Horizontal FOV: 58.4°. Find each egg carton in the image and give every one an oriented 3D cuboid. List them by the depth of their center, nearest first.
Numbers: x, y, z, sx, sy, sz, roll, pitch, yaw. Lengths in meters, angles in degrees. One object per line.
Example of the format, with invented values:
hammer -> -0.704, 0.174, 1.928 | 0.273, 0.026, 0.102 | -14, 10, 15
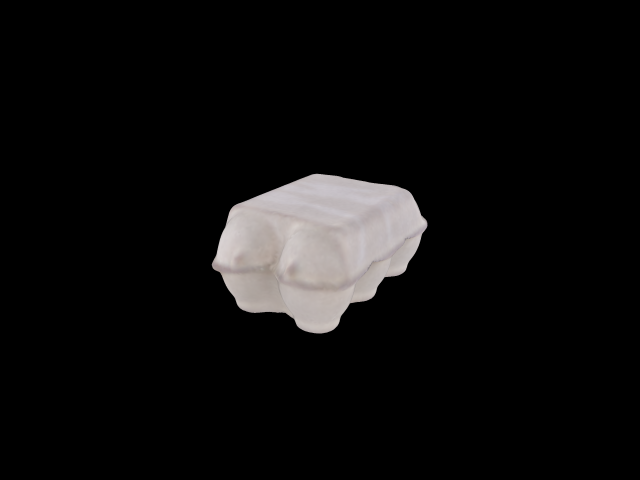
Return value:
egg carton -> 0.004, 0.001, 0.400 | 0.107, 0.069, 0.151 | 13, 26, 29
